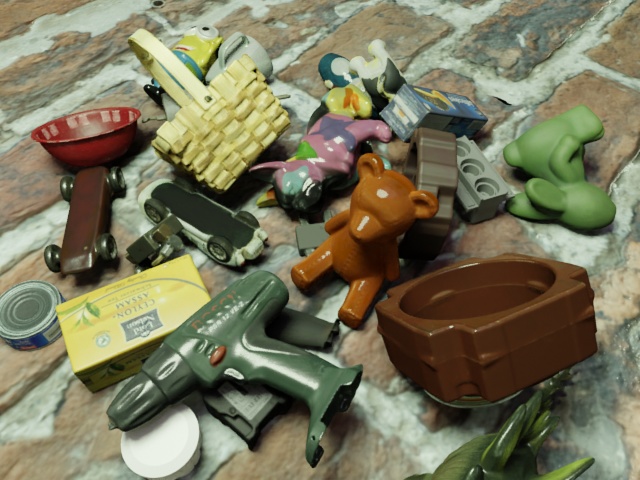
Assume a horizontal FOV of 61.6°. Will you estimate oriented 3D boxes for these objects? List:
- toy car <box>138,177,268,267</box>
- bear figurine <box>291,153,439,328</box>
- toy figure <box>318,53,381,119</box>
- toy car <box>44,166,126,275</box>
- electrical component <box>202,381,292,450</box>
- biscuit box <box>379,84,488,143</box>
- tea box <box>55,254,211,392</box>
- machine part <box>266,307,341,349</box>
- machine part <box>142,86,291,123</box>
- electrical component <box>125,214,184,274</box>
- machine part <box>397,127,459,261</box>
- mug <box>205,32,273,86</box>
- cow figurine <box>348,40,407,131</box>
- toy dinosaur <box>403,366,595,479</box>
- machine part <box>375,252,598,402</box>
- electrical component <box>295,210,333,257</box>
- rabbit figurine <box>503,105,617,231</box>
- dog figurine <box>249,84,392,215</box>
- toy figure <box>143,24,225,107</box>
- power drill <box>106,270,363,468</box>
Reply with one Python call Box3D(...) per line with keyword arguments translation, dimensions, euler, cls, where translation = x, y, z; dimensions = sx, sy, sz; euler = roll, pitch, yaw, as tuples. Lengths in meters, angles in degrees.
Box3D(translation=(-0.167, -0.027, 0.759), dimensions=(0.202, 0.056, 0.073), euler=(28, 52, 16), cls="toy car")
Box3D(translation=(0.052, 0.002, 0.647), dimensions=(0.120, 0.195, 0.132), euler=(38, 64, 9), cls="bear figurine")
Box3D(translation=(0.056, -0.270, 0.944), dimensions=(0.064, 0.057, 0.155), euler=(-48, 63, 13), cls="toy figure")
Box3D(translation=(-0.326, -0.028, 0.757), dimensions=(0.089, 0.053, 0.202), euler=(-11, 50, -4), cls="toy car")
Box3D(translation=(-0.096, 0.172, 0.620), dimensions=(0.119, 0.047, 0.075), euler=(39, 61, 22), cls="electrical component")
Box3D(translation=(0.180, -0.187, 0.820), dimensions=(0.202, 0.059, 0.063), euler=(-10, 57, -49), cls="biscuit box")
Box3D(translation=(-0.218, 0.099, 0.657), dimensions=(0.170, 0.068, 0.098), euler=(-23, 57, -19), cls="tea box")
Box3D(translation=(-0.044, 0.106, 0.676), dimensions=(0.139, 0.039, 0.084), euler=(8, 46, 7), cls="machine part")
Box3D(translation=(-0.169, -0.217, 0.885), dimensions=(0.243, 0.079, 0.079), euler=(-13, 55, -9), cls="machine part")
Box3D(translation=(-0.217, 0.010, 0.707), dimensions=(0.045, 0.102, 0.078), euler=(53, 34, -9), cls="electrical component")
Box3D(translation=(0.142, -0.060, 0.722), dimensions=(0.056, 0.179, 0.179), euler=(8, 54, 2), cls="machine part")
Box3D(translation=(-0.146, -0.296, 0.931), dimensions=(0.081, 0.109, 0.107), euler=(38, 75, 17), cls="mug")
Box3D(translation=(0.114, -0.222, 0.844), dimensions=(0.068, 0.167, 0.098), euler=(-33, 54, 12), cls="cow figurine")
Box3D(translation=(0.149, 0.235, 0.488), dimensions=(0.105, 0.198, 0.471), euler=(45, 31, 15), cls="toy dinosaur")
Box3D(translation=(0.180, 0.090, 0.600), dimensions=(0.201, 0.201, 0.087), euler=(-19, 100, -15), cls="machine part")
Box3D(translation=(-0.002, -0.002, 0.765), dimensions=(0.063, 0.021, 0.094), euler=(-6, 54, -6), cls="electrical component")
Box3D(translation=(0.357, -0.088, 0.784), dimensions=(0.159, 0.121, 0.170), euler=(-20, 71, -12), cls="rabbit figurine")
Box3D(translation=(-0.009, -0.129, 0.808), dimensions=(0.219, 0.108, 0.192), euler=(-22, 58, -14), cls="dog figurine")
Box3D(translation=(-0.234, -0.304, 0.947), dimensions=(0.082, 0.089, 0.180), euler=(27, 65, 2), cls="toy figure")
Box3D(translation=(-0.074, 0.149, 0.566), dimensions=(0.208, 0.085, 0.232), euler=(23, 54, 23), cls="power drill")
